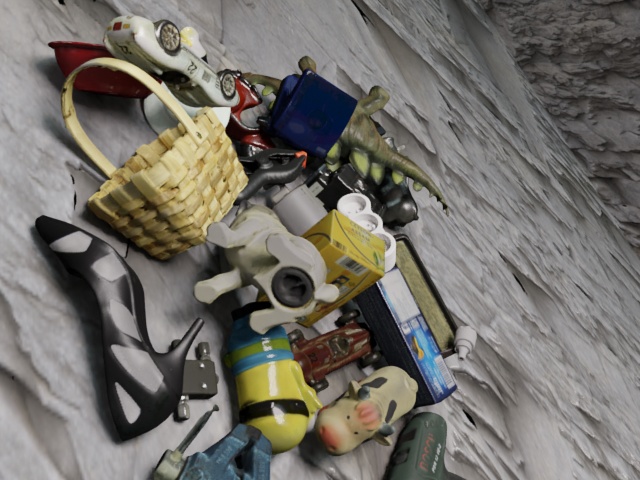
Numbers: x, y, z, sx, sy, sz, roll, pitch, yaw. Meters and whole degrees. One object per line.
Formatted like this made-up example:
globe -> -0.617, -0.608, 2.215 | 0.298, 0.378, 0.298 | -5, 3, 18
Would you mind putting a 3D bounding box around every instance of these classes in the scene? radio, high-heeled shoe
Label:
radio -> 0.143, 0.106, 0.920 | 0.131, 0.073, 0.229 | -8, 65, -49
high-heeled shoe -> -0.240, 0.089, 0.569 | 0.249, 0.086, 0.145 | 34, 67, 6

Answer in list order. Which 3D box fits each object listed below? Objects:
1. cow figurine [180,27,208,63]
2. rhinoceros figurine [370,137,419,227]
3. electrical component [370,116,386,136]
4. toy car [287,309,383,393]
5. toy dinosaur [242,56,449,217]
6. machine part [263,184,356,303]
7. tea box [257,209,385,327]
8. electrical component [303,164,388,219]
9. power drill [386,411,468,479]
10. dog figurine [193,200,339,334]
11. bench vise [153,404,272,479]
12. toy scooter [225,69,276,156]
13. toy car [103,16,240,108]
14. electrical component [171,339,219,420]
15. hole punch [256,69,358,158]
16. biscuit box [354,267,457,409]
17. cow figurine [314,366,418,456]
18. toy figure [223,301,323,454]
cow figurine -> -0.253, -0.290, 0.862 | 0.167, 0.068, 0.098 | -21, 80, -51
rhinoceros figurine -> 0.144, -0.117, 1.086 | 0.073, 0.112, 0.190 | 7, 63, -40
electrical component -> 0.101, -0.220, 1.162 | 0.119, 0.075, 0.048 | 56, 36, 3
toy car -> 0.023, 0.156, 0.774 | 0.202, 0.053, 0.089 | -10, 64, -49
toy dinosaur -> 0.048, -0.197, 1.006 | 0.472, 0.105, 0.198 | 24, 66, 0
machine part -> -0.002, -0.003, 0.862 | 0.243, 0.079, 0.079 | 52, 37, 3
tea box -> 0.000, 0.044, 0.747 | 0.098, 0.169, 0.068 | 33, 42, -25
electrical component -> 0.030, -0.061, 0.915 | 0.134, 0.115, 0.058 | 47, 35, -8
power drill -> 0.172, 0.368, 0.733 | 0.207, 0.086, 0.232 | 34, 36, -8
dog figurine -> -0.049, 0.016, 0.671 | 0.172, 0.121, 0.190 | 29, 21, 2
bench vise -> -0.073, 0.297, 0.494 | 0.223, 0.129, 0.241 | 42, 29, -15
toy scooter -> -0.120, -0.218, 0.899 | 0.183, 0.075, 0.135 | 47, 70, -12
toy car -> -0.180, -0.216, 0.684 | 0.201, 0.074, 0.056 | 28, 71, -60
electrical component -> -0.147, 0.160, 0.618 | 0.063, 0.021, 0.094 | 15, 48, -38
hole punch -> -0.014, -0.203, 0.870 | 0.142, 0.092, 0.115 | 24, 80, -32
biscuit box -> 0.125, 0.146, 0.802 | 0.059, 0.063, 0.202 | -19, 81, -40
cow figurine -> 0.064, 0.221, 0.697 | 0.195, 0.127, 0.085 | -12, 65, -53
toy figure -> -0.069, 0.164, 0.649 | 0.089, 0.082, 0.180 | -7, 68, -35
